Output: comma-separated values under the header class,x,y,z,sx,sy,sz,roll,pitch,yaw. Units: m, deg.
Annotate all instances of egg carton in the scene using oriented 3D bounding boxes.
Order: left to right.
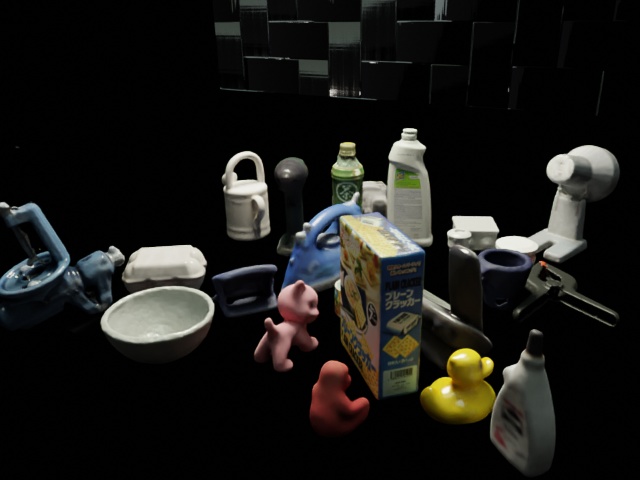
class,x,y,z,sx,sy,sz,roll,pitch,yaw
egg carton,-0.291,0.058,1.080,0.150,0.069,0.107,-4,23,-8

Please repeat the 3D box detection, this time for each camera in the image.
class,x,y,z,sx,sy,sz,roll,pitch,yaw
camera,0.098,-0.096,1.392,0.136,0.101,0.143,0,23,2

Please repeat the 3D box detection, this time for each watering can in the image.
class,x,y,z,sx,sy,sz,roll,pitch,yaw
watering can,-0.175,-0.107,1.309,0.172,0.194,0.101,14,27,33

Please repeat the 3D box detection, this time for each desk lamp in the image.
class,x,y,z,sx,sy,sz,roll,pitch,yaw
desk lamp,0.525,-0.085,1.200,0.204,0.214,0.117,-21,30,-39

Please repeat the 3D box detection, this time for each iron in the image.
class,x,y,z,sx,sy,sz,roll,pitch,yaw
iron,0.010,0.004,1.103,0.118,0.141,0.259,15,27,34

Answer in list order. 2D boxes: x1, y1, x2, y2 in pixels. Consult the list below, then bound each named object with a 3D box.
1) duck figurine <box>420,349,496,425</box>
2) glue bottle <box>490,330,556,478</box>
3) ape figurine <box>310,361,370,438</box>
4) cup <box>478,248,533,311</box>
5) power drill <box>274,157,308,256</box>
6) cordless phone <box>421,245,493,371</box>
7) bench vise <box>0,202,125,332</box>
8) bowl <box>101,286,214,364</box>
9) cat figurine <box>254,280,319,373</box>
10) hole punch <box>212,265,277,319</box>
class,x,y,z,sx,sy,sz,roll,pitch,yaw
duck figurine,0.180,0.182,0.739,0.105,0.086,0.077,-8,24,-17
glue bottle,0.230,0.175,0.640,0.037,0.173,0.078,-12,25,-24
ape figurine,0.020,0.193,0.713,0.076,0.092,0.077,-17,28,-34
cup,0.302,0.076,0.978,0.118,0.095,0.091,-16,27,-32
power drill,-0.057,-0.077,1.214,0.075,0.208,0.229,-1,23,1
cordless phone,0.187,0.082,0.851,0.094,0.185,0.147,-16,27,-31
bench vise,-0.449,0.028,0.965,0.121,0.220,0.208,16,28,35
bowl,-0.242,0.140,0.875,0.167,0.075,0.167,-1,23,1
cat figurine,-0.045,0.117,0.866,0.067,0.118,0.128,12,26,30
hole punch,-0.135,0.075,1.006,0.109,0.091,0.100,-10,24,-21
